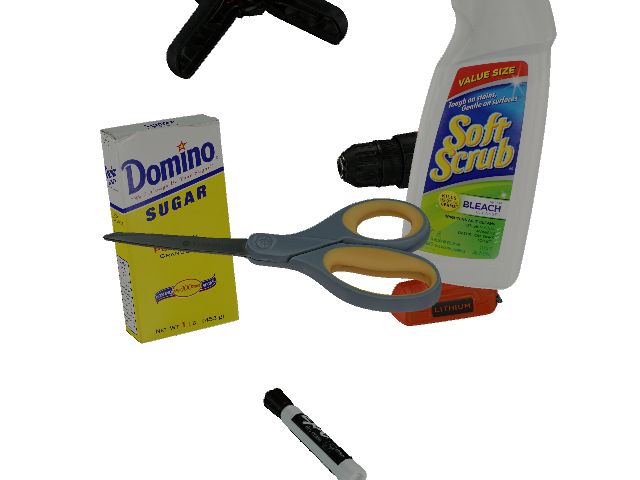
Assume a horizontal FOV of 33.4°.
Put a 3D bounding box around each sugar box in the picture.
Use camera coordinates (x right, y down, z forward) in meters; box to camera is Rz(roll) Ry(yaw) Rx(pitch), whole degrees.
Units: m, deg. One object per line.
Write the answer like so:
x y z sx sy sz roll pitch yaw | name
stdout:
-0.124 -0.011 0.889 0.093 0.176 0.048 -13 20 -26 | sugar box

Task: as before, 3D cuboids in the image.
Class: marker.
-0.007 0.151 0.829 0.020 0.020 0.121 0 25 -39 | marker

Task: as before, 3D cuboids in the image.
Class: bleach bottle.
0.114 -0.091 0.789 0.103 0.251 0.068 9 25 14 | bleach bottle

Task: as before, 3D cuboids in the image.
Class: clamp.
-0.043 -0.175 0.748 0.120 0.171 0.039 -3 -44 1 | clamp

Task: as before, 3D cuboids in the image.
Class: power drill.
0.105 -0.014 1.008 0.184 0.188 0.057 -6 26 -12 | power drill

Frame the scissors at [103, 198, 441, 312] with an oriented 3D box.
-0.020 -0.005 0.648 0.202 0.016 0.096 15 44 14 | scissors
